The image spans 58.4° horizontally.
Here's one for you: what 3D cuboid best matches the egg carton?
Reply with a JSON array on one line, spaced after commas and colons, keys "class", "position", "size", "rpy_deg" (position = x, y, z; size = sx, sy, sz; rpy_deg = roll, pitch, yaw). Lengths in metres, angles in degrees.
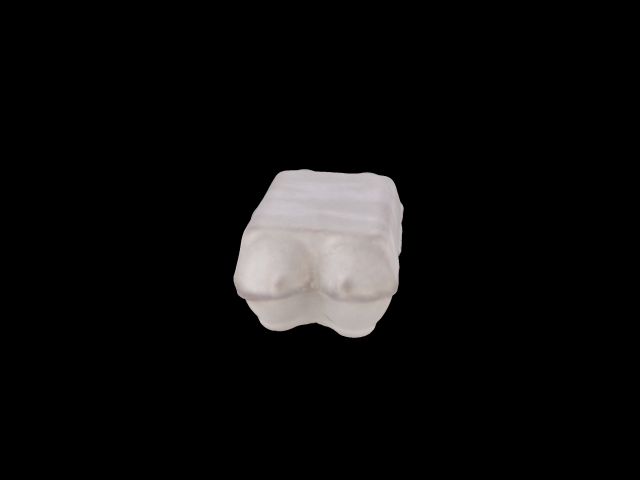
[{"class": "egg carton", "position": [0.004, 0.001, 0.400], "size": [0.107, 0.069, 0.150], "rpy_deg": [4, 29, 7]}]
